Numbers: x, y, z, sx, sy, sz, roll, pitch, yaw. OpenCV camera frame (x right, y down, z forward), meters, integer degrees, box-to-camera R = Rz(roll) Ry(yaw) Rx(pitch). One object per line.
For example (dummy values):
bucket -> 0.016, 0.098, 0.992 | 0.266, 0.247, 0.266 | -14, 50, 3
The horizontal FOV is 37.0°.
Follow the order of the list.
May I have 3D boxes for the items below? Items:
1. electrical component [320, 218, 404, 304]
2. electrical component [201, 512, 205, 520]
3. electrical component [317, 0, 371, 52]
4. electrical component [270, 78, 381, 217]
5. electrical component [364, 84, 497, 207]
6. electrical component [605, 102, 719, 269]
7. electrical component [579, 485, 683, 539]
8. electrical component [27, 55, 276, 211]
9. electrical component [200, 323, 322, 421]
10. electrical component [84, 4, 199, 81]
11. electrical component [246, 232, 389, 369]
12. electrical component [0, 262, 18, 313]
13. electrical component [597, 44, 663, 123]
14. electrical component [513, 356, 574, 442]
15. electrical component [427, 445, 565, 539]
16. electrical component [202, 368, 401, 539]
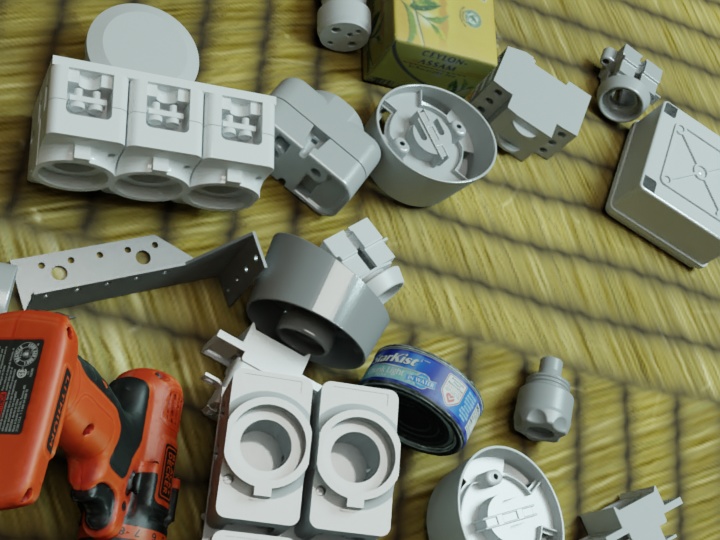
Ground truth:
electrical component -> 0.000, 0.000, 0.794 | 0.066, 0.048, 0.055 | -29, 76, -33
electrical component -> -0.063, 0.157, 0.695 | 0.079, 0.043, 0.077 | -13, 75, -30
electrical component -> -0.013, -0.213, 0.881 | 0.045, 0.045, 0.055 | 9, 65, -23
electrical component -> -0.036, -0.096, 0.813 | 0.095, 0.054, 0.059 | 39, 57, -6
electrical component -> 0.052, -0.100, 0.852 | 0.099, 0.064, 0.099 | 10, 65, -22
electrical component -> 0.287, -0.075, 0.961 | 0.109, 0.056, 0.108 | 31, 58, -11
electrical component -> 0.207, 0.202, 0.808 | 0.081, 0.042, 0.063 | -17, 78, -30
electrical component -> -0.142, -0.085, 0.732 | 0.150, 0.089, 0.061 | 7, 71, -23
electrical component -> -0.072, 0.078, 0.727 | 0.081, 0.042, 0.063 | 30, 62, -11
electrical component -> -0.161, -0.146, 0.776 | 0.080, 0.051, 0.080 | 10, 64, -22
electrical component -> -0.028, 0.023, 0.741 | 0.099, 0.099, 0.064 | 31, 64, -11
electrical component -> -0.242, 0.018, 0.663 | 0.047, 0.055, 0.055 | 15, 63, -16
electrical component -> 0.245, -0.168, 0.989 | 0.066, 0.048, 0.055 | 34, 50, -9
electrical component -> 0.142, 0.097, 0.822 | 0.043, 0.043, 0.062 | 25, 59, -15
electrical component -> 0.097, 0.175, 0.753 | 0.099, 0.064, 0.099 | 10, 64, -22
electrical component -> -0.038, 0.160, 0.641 | 0.105, 0.060, 0.186 | 10, 67, -12
